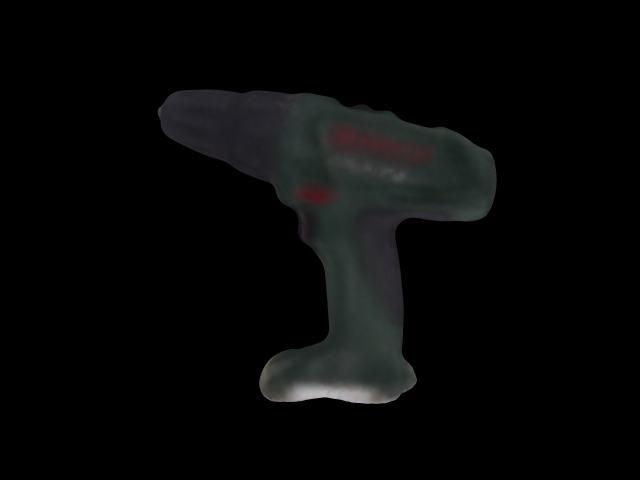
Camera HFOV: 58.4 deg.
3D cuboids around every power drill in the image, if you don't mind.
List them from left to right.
[{"bbox_3d":[0.004,0.001,0.400,0.229,0.208,0.075,0,7,0],"label":"power drill"}]
